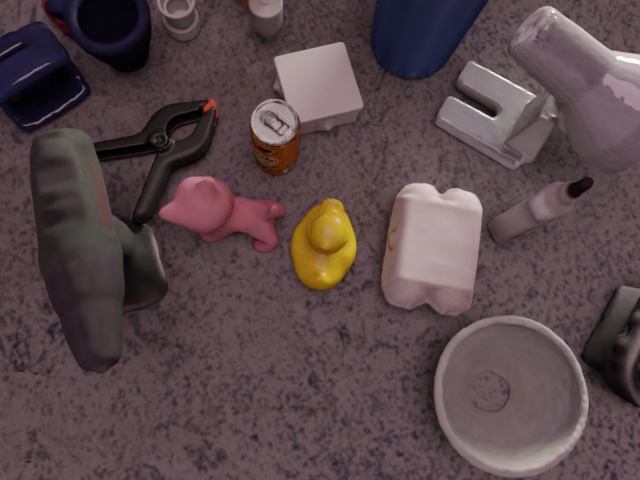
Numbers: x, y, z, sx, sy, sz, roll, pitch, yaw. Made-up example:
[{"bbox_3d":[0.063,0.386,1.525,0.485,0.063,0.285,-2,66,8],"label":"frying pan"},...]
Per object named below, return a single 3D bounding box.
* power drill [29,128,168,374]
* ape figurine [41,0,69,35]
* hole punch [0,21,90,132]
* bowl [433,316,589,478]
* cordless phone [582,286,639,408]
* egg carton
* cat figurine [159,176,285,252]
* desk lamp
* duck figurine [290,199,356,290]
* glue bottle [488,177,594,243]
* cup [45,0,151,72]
[{"bbox_3d":[-0.213,0.016,0.563,0.075,0.208,0.229,-18,81,-7],"label":"power drill"},{"bbox_3d":[-0.297,-0.291,0.677,0.076,0.092,0.078,21,78,1],"label":"ape figurine"},{"bbox_3d":[-0.342,-0.195,0.656,0.109,0.091,0.101,-37,83,-10],"label":"hole punch"},{"bbox_3d":[0.198,0.168,0.631,0.167,0.074,0.167,1,79,-4],"label":"bowl"},{"bbox_3d":[0.377,0.104,0.601,0.094,0.185,0.148,29,78,2],"label":"cordless phone"},{"bbox_3d":[0.129,0.010,0.660,0.107,0.069,0.150,9,78,-2],"label":"egg carton"},{"bbox_3d":[-0.104,-0.034,0.628,0.128,0.117,0.067,7,78,-2],"label":"cat figurine"},{"bbox_3d":[0.255,-0.152,0.628,0.203,0.213,0.118,30,78,2],"label":"desk lamp"},{"bbox_3d":[0.006,0.002,0.644,0.077,0.086,0.104,11,78,-2],"label":"duck figurine"},{"bbox_3d":[0.247,-0.037,0.625,0.078,0.173,0.037,-26,81,-8],"label":"glue bottle"},{"bbox_3d":[-0.249,-0.241,0.669,0.118,0.095,0.092,11,78,-2],"label":"cup"}]
